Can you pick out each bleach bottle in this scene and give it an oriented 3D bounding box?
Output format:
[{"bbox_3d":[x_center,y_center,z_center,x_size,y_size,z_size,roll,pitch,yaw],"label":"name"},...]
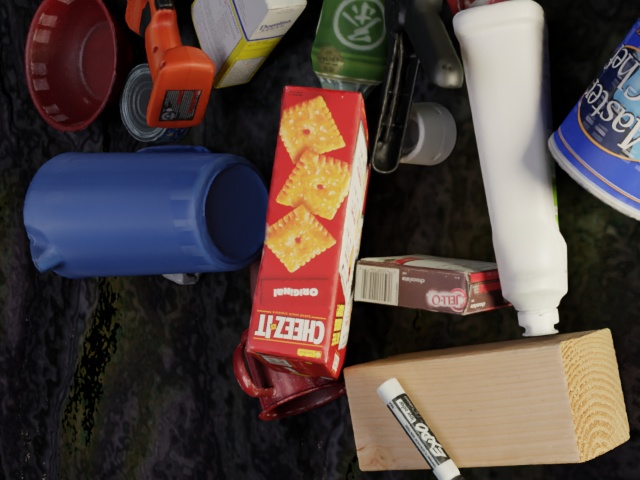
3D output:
[{"bbox_3d":[0.155,-0.051,0.827,0.068,0.102,0.251,-7,89,19],"label":"bleach bottle"}]

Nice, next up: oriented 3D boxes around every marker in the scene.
[{"bbox_3d":[0.086,0.162,0.839,0.020,0.020,0.121,-50,63,31],"label":"marker"}]

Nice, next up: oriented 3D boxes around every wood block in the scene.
[{"bbox_3d":[0.132,0.133,0.870,0.207,0.090,0.091,-13,86,40],"label":"wood block"}]

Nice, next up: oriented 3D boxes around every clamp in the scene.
[{"bbox_3d":[0.077,-0.172,0.839,0.165,0.036,0.210,140,137,-70],"label":"clamp"}]

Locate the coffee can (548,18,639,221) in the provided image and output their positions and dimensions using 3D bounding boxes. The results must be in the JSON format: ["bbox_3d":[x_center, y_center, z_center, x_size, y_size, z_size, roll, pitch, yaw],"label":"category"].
[{"bbox_3d":[0.243,-0.096,0.751,0.103,0.102,0.140,47,121,26],"label":"coffee can"}]

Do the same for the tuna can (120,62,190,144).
[{"bbox_3d":[-0.173,-0.145,1.134,0.086,0.033,0.086,4,96,38],"label":"tuna can"}]

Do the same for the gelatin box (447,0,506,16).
[{"bbox_3d":[0.134,-0.226,0.876,0.073,0.030,0.089,-27,76,39],"label":"gelatin box"}]

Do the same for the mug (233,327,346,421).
[{"bbox_3d":[-0.034,0.115,0.991,0.093,0.117,0.081,-36,66,41],"label":"mug"}]

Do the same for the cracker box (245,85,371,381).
[{"bbox_3d":[-0.006,0.001,0.884,0.072,0.164,0.213,7,78,7],"label":"cracker box"}]

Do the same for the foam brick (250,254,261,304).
[{"bbox_3d":[-0.022,0.034,1.012,0.078,0.052,0.051,-3,92,38],"label":"foam brick"}]

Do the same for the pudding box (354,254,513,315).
[{"bbox_3d":[0.099,0.036,0.889,0.114,0.089,0.039,8,97,39],"label":"pudding box"}]

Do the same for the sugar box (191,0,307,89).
[{"bbox_3d":[-0.069,-0.218,0.990,0.176,0.048,0.093,-33,73,62],"label":"sugar box"}]

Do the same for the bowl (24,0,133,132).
[{"bbox_3d":[-0.258,-0.200,1.184,0.162,0.055,0.162,4,96,39],"label":"bowl"}]

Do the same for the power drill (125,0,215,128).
[{"bbox_3d":[-0.146,-0.218,1.033,0.185,0.057,0.188,114,147,-56],"label":"power drill"}]

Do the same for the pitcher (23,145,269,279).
[{"bbox_3d":[-0.161,-0.033,1.049,0.243,0.144,0.149,0,84,39],"label":"pitcher"}]
